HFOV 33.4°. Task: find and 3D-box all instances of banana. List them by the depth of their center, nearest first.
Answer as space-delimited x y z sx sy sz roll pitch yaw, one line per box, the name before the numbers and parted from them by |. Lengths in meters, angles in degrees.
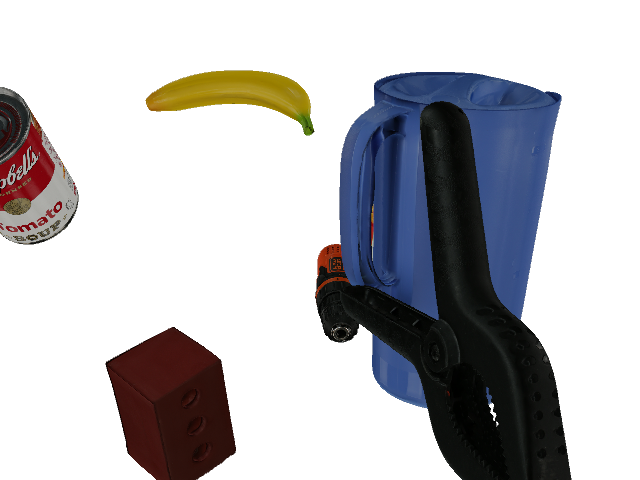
banana | -0.091 -0.158 1.160 0.198 0.037 0.069 9 43 18

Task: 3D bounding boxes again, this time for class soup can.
soup can | -0.217 -0.050 0.744 0.068 0.068 0.102 0 -29 9

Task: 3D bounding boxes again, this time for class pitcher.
pitcher | 0.090 0.001 0.794 0.149 0.243 0.145 5 19 5

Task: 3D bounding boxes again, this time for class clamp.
clamp | 0.073 0.044 0.539 0.036 0.165 0.210 -6 45 -24

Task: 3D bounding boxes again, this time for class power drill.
power drill | 0.087 0.056 1.226 0.187 0.057 0.184 -2 28 -1

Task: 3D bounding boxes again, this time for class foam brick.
foam brick | -0.091 0.104 0.660 0.052 0.078 0.051 -30 40 -32

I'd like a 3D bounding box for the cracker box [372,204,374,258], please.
cracker box | 0.130 -0.017 1.019 0.072 0.164 0.213 26 31 32
